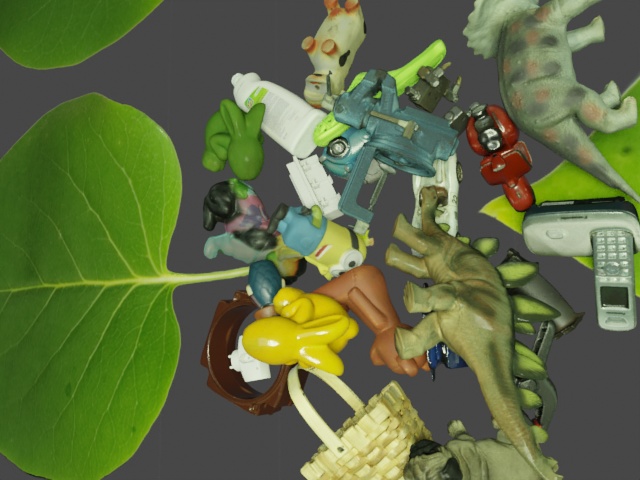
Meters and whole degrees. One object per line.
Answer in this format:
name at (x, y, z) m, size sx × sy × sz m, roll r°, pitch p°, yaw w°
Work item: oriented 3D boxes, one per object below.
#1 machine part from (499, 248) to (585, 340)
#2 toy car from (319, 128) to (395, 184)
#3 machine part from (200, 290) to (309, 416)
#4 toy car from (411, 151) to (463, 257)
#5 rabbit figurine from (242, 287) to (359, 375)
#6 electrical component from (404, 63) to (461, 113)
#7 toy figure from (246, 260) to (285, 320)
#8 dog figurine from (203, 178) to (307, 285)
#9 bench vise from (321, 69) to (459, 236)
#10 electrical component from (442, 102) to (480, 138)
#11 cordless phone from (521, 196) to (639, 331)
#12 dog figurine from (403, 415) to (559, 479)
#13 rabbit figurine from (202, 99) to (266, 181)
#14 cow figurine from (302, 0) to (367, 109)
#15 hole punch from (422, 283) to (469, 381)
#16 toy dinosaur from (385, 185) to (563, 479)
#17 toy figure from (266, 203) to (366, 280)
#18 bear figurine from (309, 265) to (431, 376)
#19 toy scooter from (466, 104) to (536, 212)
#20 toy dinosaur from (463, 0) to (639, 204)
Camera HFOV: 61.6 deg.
machine part at (0.311, 0.082, 0.783) m, size 0.139 × 0.039 × 0.084 m, roll 44°, pitch 117°, yaw 25°
toy car at (0.085, -0.152, 0.931) m, size 0.162 × 0.109 × 0.103 m, roll -34°, pitch 90°, yaw 10°
machine part at (-0.117, 0.205, 1.000) m, size 0.202 × 0.087 × 0.201 m, roll 20°, pitch 93°, yaw 30°
toy car at (0.188, -0.053, 0.871) m, size 0.074 × 0.056 × 0.201 m, roll -1°, pitch 82°, yaw 31°
rabbit figurine at (-0.031, 0.145, 0.779) m, size 0.163 × 0.173 × 0.121 m, roll 12°, pitch 96°, yaw 37°
electrical component at (0.187, -0.247, 0.873) m, size 0.045 × 0.102 × 0.078 m, roll 37°, pitch 99°, yaw 34°
toy figure at (-0.084, 0.109, 0.920) m, size 0.064 × 0.057 × 0.154 m, roll -22°, pitch 65°, yaw 14°
dog figurine at (-0.103, -0.016, 1.007) m, size 0.219 × 0.108 × 0.191 m, roll 9°, pitch 104°, yaw 27°
bench vise at (0.083, -0.129, 0.822) m, size 0.224 × 0.129 × 0.240 m, roll 22°, pitch 90°, yaw -3°
electrical component at (0.218, -0.191, 0.869) m, size 0.094 × 0.063 × 0.021 m, roll -44°, pitch 64°, yaw 17°
cordless phone at (0.366, 0.035, 0.748) m, size 0.147 × 0.089 × 0.184 m, roll -2°, pitch 102°, yaw 33°
dog figurine at (0.218, 0.311, 0.724) m, size 0.172 × 0.190 × 0.121 m, roll -20°, pitch 73°, yaw 25°
rabbit figurine at (-0.142, -0.183, 1.007) m, size 0.170 × 0.121 × 0.159 m, roll 54°, pitch 139°, yaw 48°
cow figurine at (0.025, -0.329, 0.984) m, size 0.086 × 0.127 × 0.195 m, roll 17°, pitch 77°, yaw 31°
hole punch at (0.204, 0.136, 0.806) m, size 0.092 × 0.115 × 0.142 m, roll -5°, pitch 81°, yaw 22°
toy dinosaur at (0.197, 0.093, 0.689) m, size 0.199 × 0.105 × 0.472 m, roll 2°, pitch 48°, yaw -5°
toy figure at (0.000, -0.005, 0.913) m, size 0.082 × 0.180 × 0.089 m, roll -37°, pitch 27°, yaw 54°
bear figurine at (0.089, 0.143, 0.871) m, size 0.132 × 0.120 × 0.196 m, roll -35°, pitch 72°, yaw 26°
toy scooter at (0.263, -0.132, 0.793) m, size 0.075 × 0.135 × 0.184 m, roll -26°, pitch 69°, yaw 27°
toy dinosaur at (0.320, -0.230, 0.765) m, size 0.192 × 0.131 × 0.404 m, roll -12°, pitch 75°, yaw 23°
